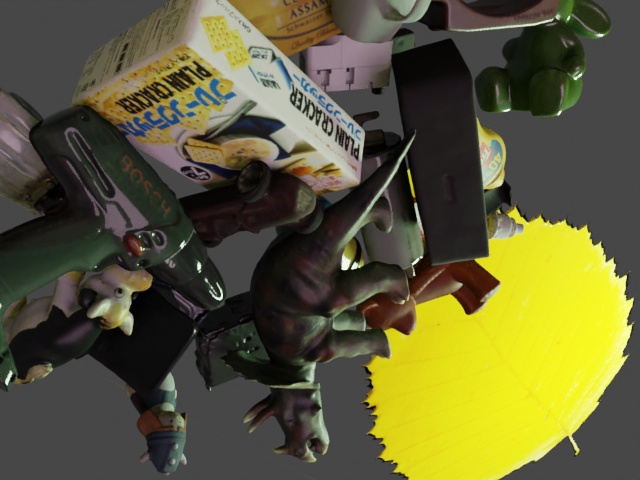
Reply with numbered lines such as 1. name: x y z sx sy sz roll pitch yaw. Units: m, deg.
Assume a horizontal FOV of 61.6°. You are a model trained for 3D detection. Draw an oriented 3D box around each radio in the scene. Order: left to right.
1. radio: 0.135 -0.095 0.603 0.073 0.131 0.229 -10 128 10

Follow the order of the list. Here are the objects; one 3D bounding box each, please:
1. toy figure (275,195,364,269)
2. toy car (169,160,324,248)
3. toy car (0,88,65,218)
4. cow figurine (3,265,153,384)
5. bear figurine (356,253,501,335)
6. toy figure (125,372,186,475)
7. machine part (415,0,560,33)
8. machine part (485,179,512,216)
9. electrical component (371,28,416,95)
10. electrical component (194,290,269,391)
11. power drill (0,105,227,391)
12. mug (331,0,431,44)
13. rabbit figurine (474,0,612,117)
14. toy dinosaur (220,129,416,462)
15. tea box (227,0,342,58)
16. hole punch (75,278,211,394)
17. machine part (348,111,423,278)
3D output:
1. toy figure: 0.001 -0.001 0.682 0.089 0.082 0.179 -34 133 -7
2. toy car: -0.091 -0.026 0.538 0.089 0.202 0.053 29 60 -47
3. toy car: -0.244 -0.052 0.490 0.073 0.056 0.201 -40 136 -2
4. cow figurine: -0.242 0.077 0.527 0.167 0.098 0.068 -22 143 15
5. bear figurine: 0.156 0.094 0.827 0.196 0.132 0.120 -36 160 -15
6. toy figure: -0.197 0.205 0.647 0.064 0.155 0.057 -7 128 -29
7. machine part: 0.170 -0.318 0.530 0.201 0.087 0.200 -12 123 -17
8. machine part: 0.237 -0.053 0.835 0.139 0.039 0.084 -26 128 -14
9. electrical component: 0.081 -0.215 0.615 0.063 0.021 0.093 -22 131 -20
10. electrical component: -0.103 0.131 0.726 0.134 0.058 0.114 -18 132 -22
11. power drill: -0.193 0.024 0.444 0.207 0.086 0.231 -41 123 -30
12. mug: 0.056 -0.217 0.447 0.081 0.110 0.107 -18 145 -32
13. rabbit figurine: 0.287 -0.252 0.668 0.159 0.121 0.170 -20 116 -25
14. toy dinosaur: -0.014 0.065 0.601 0.192 0.131 0.404 -8 123 -19
15. tea box: -0.028 -0.233 0.495 0.170 0.068 0.098 -30 135 -11
16. hole punch: -0.197 0.093 0.618 0.116 0.092 0.142 38 103 0
17. machine part: 0.080 -0.046 0.682 0.079 0.079 0.242 -28 122 -14
